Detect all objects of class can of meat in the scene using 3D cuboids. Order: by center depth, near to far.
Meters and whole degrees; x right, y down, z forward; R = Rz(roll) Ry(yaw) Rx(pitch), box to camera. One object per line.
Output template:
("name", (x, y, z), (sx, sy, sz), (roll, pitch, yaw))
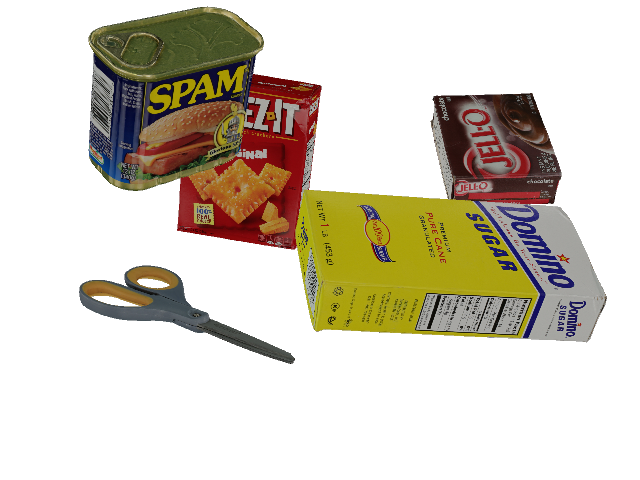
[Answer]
("can of meat", (-0.090, -0.085, 0.645), (0.101, 0.084, 0.057), (-21, 50, -36))

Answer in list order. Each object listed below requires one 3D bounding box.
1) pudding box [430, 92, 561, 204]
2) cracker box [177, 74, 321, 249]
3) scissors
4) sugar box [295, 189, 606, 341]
("pudding box", (0.145, -0.078, 0.905), (0.090, 0.039, 0.113), (-2, 43, -5))
("cracker box", (-0.095, -0.105, 1.392), (0.164, 0.214, 0.072), (10, 23, 7))
("scissors", (-0.102, 0.057, 0.885), (0.202, 0.016, 0.096), (12, 25, 15))
("sugar box", (0.077, 0.015, 0.661), (0.176, 0.048, 0.093), (1, 39, -10))
